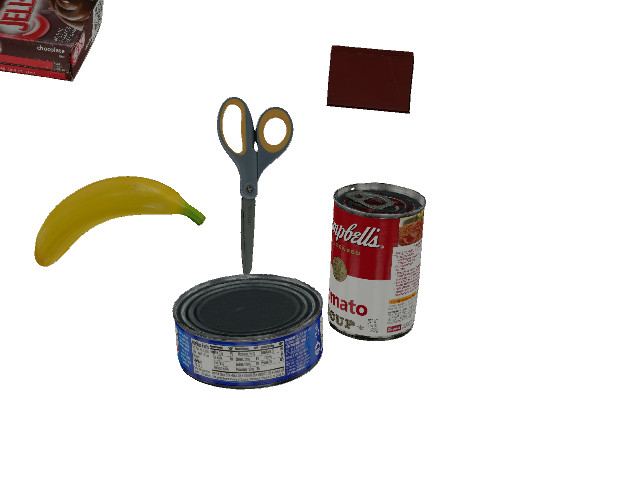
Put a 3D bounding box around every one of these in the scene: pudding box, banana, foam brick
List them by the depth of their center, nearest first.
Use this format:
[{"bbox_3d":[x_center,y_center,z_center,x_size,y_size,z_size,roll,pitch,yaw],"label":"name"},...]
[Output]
[{"bbox_3d":[-0.233,-0.176,0.874,0.090,0.039,0.113,9,35,-2],"label":"pudding box"},{"bbox_3d":[0.046,-0.148,0.980,0.078,0.051,0.053,6,17,3],"label":"foam brick"},{"bbox_3d":[-0.207,-0.022,1.010,0.198,0.069,0.037,-13,19,27],"label":"banana"}]

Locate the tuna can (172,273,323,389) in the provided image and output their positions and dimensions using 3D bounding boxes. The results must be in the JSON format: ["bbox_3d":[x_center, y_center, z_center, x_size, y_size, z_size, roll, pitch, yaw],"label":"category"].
[{"bbox_3d":[-0.041,0.051,0.612,0.086,0.034,0.086,-2,22,1],"label":"tuna can"}]

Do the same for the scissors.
[{"bbox_3d":[-0.064,-0.067,1.203,0.096,0.202,0.016,-12,-6,-15],"label":"scissors"}]

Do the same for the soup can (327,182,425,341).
[{"bbox_3d":[0.041,0.015,0.798,0.068,0.102,0.068,3,22,-1],"label":"soup can"}]
